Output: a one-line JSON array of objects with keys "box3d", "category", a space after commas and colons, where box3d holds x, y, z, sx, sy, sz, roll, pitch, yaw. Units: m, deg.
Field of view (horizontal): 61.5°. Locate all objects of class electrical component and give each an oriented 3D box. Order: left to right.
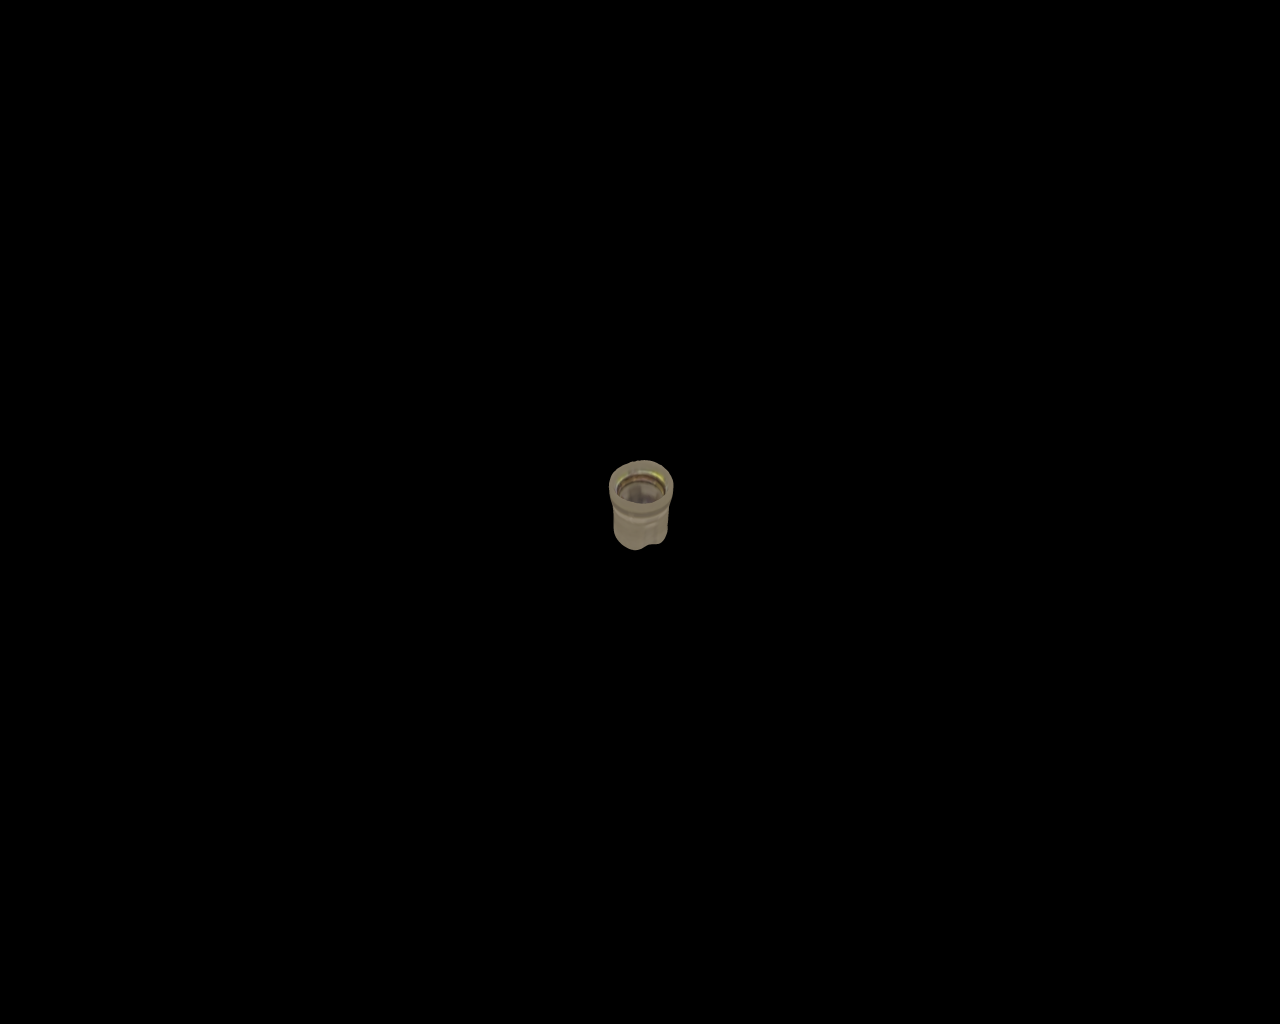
[{"box3d": [0.001, -0.003, 0.650, 0.040, 0.040, 0.046, 0, -45, 0], "category": "electrical component"}]
